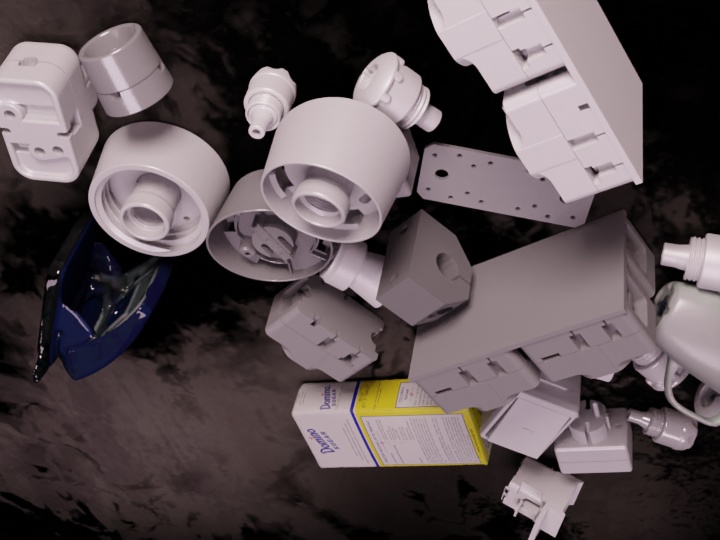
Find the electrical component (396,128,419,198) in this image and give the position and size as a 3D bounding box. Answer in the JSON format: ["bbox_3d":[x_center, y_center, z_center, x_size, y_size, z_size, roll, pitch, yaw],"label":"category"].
[{"bbox_3d":[-0.008,-0.092,0.797,0.083,0.047,0.075,-6,133,20],"label":"electrical component"}]

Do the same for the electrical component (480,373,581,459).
[{"bbox_3d":[0.155,0.118,0.962,0.062,0.061,0.096,21,136,-8],"label":"electrical component"}]

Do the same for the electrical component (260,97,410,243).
[{"bbox_3d":[-0.019,-0.067,0.760,0.099,0.064,0.099,15,150,9],"label":"electrical component"}]

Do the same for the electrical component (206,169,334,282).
[{"bbox_3d":[-0.068,-0.031,0.862,0.099,0.064,0.099,7,136,7],"label":"electrical component"}]

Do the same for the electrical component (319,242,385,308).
[{"bbox_3d":[0.000,0.000,0.892,0.055,0.045,0.045,27,135,-13],"label":"electrical component"}]

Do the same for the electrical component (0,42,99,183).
[{"bbox_3d":[-0.236,-0.122,0.815,0.054,0.059,0.095,6,136,9],"label":"electrical component"}]

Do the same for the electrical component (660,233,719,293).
[{"bbox_3d":[0.262,-0.007,0.820,0.062,0.048,0.048,11,137,14],"label":"electrical component"}]

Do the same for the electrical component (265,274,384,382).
[{"bbox_3d":[-0.033,0.052,0.949,0.089,0.050,0.056,35,132,-22],"label":"electrical component"}]

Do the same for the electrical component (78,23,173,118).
[{"bbox_3d":[-0.171,-0.146,0.779,0.055,0.055,0.047,-8,129,22],"label":"electrical component"}]

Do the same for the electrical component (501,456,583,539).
[{"bbox_3d":[0.178,0.219,1.056,0.064,0.081,0.042,28,139,17],"label":"electrical component"}]

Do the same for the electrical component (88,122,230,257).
[{"bbox_3d":[-0.164,-0.058,0.861,0.108,0.060,0.108,7,136,7],"label":"electrical component"}]

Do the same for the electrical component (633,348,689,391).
[{"bbox_3d":[0.245,0.068,0.901,0.062,0.048,0.048,38,132,-15],"label":"electrical component"}]

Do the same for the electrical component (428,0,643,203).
[{"bbox_3d":[0.110,-0.143,0.672,0.060,0.105,0.186,-19,128,30],"label":"electrical component"}]

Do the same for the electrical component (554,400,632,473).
[{"bbox_3d":[0.212,0.145,0.986,0.066,0.047,0.076,-6,133,19],"label":"electrical component"}]

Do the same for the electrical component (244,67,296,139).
[{"bbox_3d":[-0.067,-0.118,0.775,0.035,0.061,0.035,7,136,7],"label":"electrical component"}]

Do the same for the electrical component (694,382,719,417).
[{"bbox_3d":[0.326,0.117,0.932,0.062,0.048,0.048,20,137,-17],"label":"electrical component"}]

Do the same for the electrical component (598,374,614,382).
[{"bbox_3d":[0.196,0.070,0.920,0.046,0.040,0.040,15,137,7],"label":"electrical component"}]

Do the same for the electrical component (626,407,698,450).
[{"bbox_3d":[0.272,0.140,0.975,0.061,0.035,0.035,18,137,-1],"label":"electrical component"}]

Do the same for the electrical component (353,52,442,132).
[{"bbox_3d":[0.030,-0.120,0.762,0.062,0.048,0.048,30,135,-26],"label":"electrical component"}]

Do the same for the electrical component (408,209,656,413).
[{"bbox_3d":[0.138,0.039,0.852,0.186,0.105,0.060,-22,126,32],"label":"electrical component"}]
